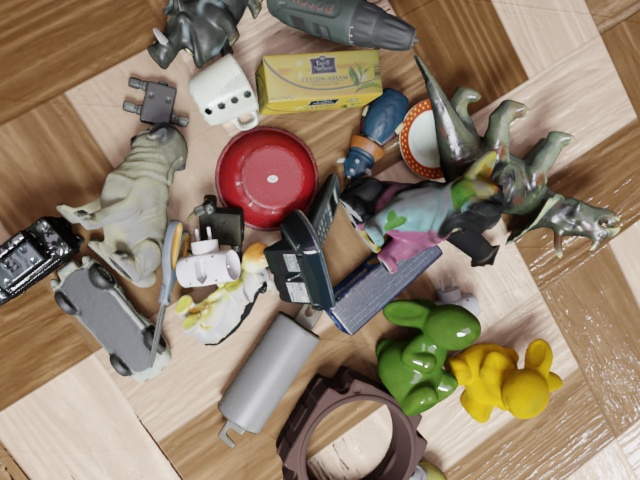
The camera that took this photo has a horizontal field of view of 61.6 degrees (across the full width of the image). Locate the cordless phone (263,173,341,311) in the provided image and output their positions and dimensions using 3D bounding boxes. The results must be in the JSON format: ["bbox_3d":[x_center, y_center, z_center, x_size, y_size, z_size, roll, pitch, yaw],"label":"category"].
[{"bbox_3d":[-0.001,-0.002,0.810,0.089,0.184,0.146,5,135,22],"label":"cordless phone"}]

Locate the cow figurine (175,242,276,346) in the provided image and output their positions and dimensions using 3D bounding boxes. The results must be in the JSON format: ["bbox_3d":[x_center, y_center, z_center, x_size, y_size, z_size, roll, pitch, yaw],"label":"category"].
[{"bbox_3d":[-0.122,0.083,0.788,0.167,0.068,0.098,-42,136,-7],"label":"cow figurine"}]

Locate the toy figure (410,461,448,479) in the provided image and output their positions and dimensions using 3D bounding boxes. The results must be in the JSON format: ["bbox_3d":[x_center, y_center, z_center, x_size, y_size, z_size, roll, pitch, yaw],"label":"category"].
[{"bbox_3d":[0.139,0.445,0.873,0.089,0.082,0.180,39,75,-35],"label":"toy figure"}]

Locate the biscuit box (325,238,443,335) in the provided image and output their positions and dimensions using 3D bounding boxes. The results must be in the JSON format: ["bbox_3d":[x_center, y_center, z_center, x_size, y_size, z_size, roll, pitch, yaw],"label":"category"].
[{"bbox_3d":[0.095,0.060,0.850,0.203,0.059,0.062,-40,102,-9],"label":"biscuit box"}]

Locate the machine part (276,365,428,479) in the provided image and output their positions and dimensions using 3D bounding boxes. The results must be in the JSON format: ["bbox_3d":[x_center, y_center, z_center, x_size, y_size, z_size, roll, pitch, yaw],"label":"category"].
[{"bbox_3d":[0.050,0.319,0.840,0.201,0.087,0.201,32,85,-15],"label":"machine part"}]

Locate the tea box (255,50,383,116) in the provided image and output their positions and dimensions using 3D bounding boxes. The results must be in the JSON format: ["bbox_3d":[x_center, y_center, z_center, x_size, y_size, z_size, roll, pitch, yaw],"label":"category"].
[{"bbox_3d":[-0.004,-0.230,0.790,0.170,0.098,0.068,-7,94,-12],"label":"tea box"}]

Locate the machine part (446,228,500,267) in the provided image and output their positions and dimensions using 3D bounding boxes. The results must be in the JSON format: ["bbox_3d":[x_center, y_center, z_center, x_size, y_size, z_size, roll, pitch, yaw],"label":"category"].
[{"bbox_3d":[0.231,-0.001,0.880,0.139,0.084,0.039,31,54,-23],"label":"machine part"}]

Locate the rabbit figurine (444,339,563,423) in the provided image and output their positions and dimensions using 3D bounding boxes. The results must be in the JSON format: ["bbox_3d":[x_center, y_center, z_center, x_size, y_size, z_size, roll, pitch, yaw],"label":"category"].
[{"bbox_3d":[0.307,0.232,0.856,0.162,0.173,0.121,-19,94,-8],"label":"rabbit figurine"}]

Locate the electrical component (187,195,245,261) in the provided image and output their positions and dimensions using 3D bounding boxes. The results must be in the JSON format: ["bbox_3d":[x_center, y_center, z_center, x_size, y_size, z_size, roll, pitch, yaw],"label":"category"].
[{"bbox_3d":[-0.150,-0.013,0.778,0.078,0.045,0.102,9,117,1],"label":"electrical component"}]

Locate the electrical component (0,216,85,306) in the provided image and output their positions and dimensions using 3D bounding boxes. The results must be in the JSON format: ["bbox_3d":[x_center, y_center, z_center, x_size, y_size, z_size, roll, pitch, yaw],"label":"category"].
[{"bbox_3d":[-0.374,0.024,0.692,0.115,0.134,0.058,-42,101,-7],"label":"electrical component"}]

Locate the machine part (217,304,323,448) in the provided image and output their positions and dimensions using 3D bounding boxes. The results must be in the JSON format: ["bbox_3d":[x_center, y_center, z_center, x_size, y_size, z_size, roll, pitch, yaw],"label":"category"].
[{"bbox_3d":[-0.076,0.196,0.806,0.079,0.079,0.243,35,86,-13],"label":"machine part"}]

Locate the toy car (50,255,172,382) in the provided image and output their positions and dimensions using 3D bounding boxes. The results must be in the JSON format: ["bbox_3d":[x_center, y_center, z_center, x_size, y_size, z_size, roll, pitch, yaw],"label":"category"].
[{"bbox_3d":[-0.293,0.113,0.759,0.073,0.056,0.201,-37,100,-3],"label":"toy car"}]

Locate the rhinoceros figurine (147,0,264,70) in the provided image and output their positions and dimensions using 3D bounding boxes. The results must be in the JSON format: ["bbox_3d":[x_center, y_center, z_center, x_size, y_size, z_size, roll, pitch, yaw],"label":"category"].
[{"bbox_3d":[-0.160,-0.313,0.758,0.112,0.073,0.190,41,83,-14],"label":"rhinoceros figurine"}]

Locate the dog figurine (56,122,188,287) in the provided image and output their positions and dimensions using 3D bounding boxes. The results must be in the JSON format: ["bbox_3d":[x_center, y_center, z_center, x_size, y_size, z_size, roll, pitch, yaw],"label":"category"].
[{"bbox_3d":[-0.234,-0.050,0.751,0.190,0.121,0.172,-46,137,-25],"label":"dog figurine"}]

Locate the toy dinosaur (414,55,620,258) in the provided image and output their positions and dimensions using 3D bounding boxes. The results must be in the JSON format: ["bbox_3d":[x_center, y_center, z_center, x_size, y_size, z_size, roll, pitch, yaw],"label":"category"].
[{"bbox_3d":[0.274,-0.111,0.847,0.405,0.131,0.192,24,93,-12],"label":"toy dinosaur"}]

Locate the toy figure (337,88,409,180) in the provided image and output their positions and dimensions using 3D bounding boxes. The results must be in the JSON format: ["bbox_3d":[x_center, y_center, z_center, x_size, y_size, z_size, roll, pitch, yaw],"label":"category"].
[{"bbox_3d":[0.084,-0.159,0.837,0.057,0.064,0.154,29,91,-52],"label":"toy figure"}]

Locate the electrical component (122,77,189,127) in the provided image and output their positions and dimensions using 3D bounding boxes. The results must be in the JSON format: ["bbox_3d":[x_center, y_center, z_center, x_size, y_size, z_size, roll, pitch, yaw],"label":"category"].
[{"bbox_3d":[-0.232,-0.196,0.773,0.094,0.021,0.063,14,89,-14],"label":"electrical component"}]

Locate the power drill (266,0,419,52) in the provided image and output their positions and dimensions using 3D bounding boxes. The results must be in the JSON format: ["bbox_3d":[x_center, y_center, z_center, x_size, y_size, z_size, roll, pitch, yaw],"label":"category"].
[{"bbox_3d":[0.050,-0.378,0.775,0.232,0.086,0.207,14,86,15],"label":"power drill"}]

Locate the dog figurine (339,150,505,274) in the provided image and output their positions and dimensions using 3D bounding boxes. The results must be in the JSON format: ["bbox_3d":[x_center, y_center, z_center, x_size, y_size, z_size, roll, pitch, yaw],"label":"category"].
[{"bbox_3d":[0.157,-0.058,0.787,0.219,0.192,0.108,-30,131,-2],"label":"dog figurine"}]

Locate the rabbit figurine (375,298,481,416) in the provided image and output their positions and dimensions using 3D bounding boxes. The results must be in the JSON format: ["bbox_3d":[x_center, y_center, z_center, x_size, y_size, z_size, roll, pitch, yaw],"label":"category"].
[{"bbox_3d":[0.173,0.157,0.831,0.121,0.159,0.170,6,129,-46],"label":"rabbit figurine"}]
